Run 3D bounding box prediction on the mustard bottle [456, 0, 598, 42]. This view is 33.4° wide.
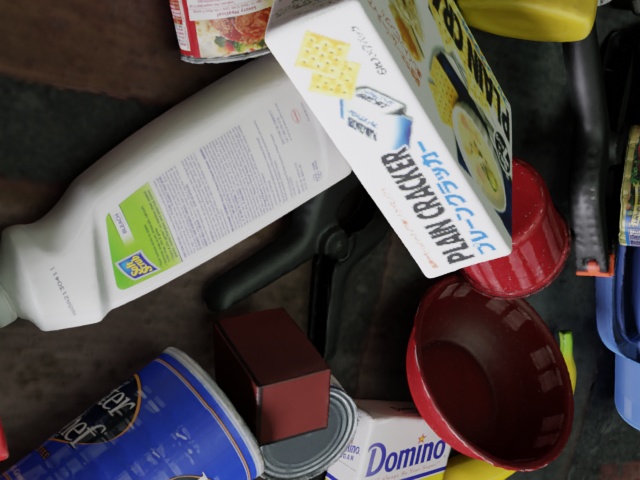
[{"bbox_3d":[0.161,-0.239,0.757,0.058,0.096,0.191,53,48,-71],"label":"mustard bottle"}]

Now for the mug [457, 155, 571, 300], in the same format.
[{"bbox_3d":[0.135,-0.023,0.801,0.081,0.093,0.117,49,36,-59],"label":"mug"}]

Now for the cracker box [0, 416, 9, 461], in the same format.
[{"bbox_3d":[-0.267,0.037,0.552,0.163,0.072,0.214,-17,114,-30],"label":"cracker box"}]

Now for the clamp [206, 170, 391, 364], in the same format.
[{"bbox_3d":[-0.005,0.001,0.750,0.120,0.039,0.171,22,94,-43],"label":"clamp"}]

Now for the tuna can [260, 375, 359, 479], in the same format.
[{"bbox_3d":[-0.017,0.132,0.770,0.086,0.034,0.086,-14,125,-21],"label":"tuna can"}]

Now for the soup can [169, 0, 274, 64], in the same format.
[{"bbox_3d":[-0.060,-0.164,0.640,0.068,0.069,0.102,-22,115,-29],"label":"soup can"}]

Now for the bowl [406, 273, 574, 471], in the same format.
[{"bbox_3d":[0.122,0.109,0.834,0.161,0.055,0.162,19,54,-28],"label":"bowl"}]

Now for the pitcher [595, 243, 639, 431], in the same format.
[{"bbox_3d":[0.316,0.054,0.946,0.145,0.149,0.243,-59,150,-64],"label":"pitcher"}]

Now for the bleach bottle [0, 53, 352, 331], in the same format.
[{"bbox_3d":[-0.103,-0.026,0.657,0.250,0.068,0.102,-31,116,-21],"label":"bleach bottle"}]

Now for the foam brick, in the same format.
[{"bbox_3d":[-0.033,0.089,0.706,0.051,0.078,0.053,-13,125,-23],"label":"foam brick"}]

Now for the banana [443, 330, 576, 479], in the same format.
[{"bbox_3d":[0.163,0.165,0.925,0.197,0.037,0.069,-43,107,-19],"label":"banana"}]

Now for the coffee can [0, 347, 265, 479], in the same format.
[{"bbox_3d":[-0.120,0.149,0.672,0.140,0.103,0.103,-37,122,-21],"label":"coffee can"}]

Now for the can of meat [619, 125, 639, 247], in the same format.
[{"bbox_3d":[0.281,-0.041,0.829,0.057,0.084,0.102,55,45,-57],"label":"can of meat"}]

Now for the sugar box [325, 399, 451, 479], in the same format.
[{"bbox_3d":[0.045,0.217,0.847,0.093,0.048,0.176,9,100,-37],"label":"sugar box"}]

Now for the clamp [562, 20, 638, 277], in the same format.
[{"bbox_3d":[0.213,-0.077,0.826,0.164,0.036,0.210,7,86,-60],"label":"clamp"}]
